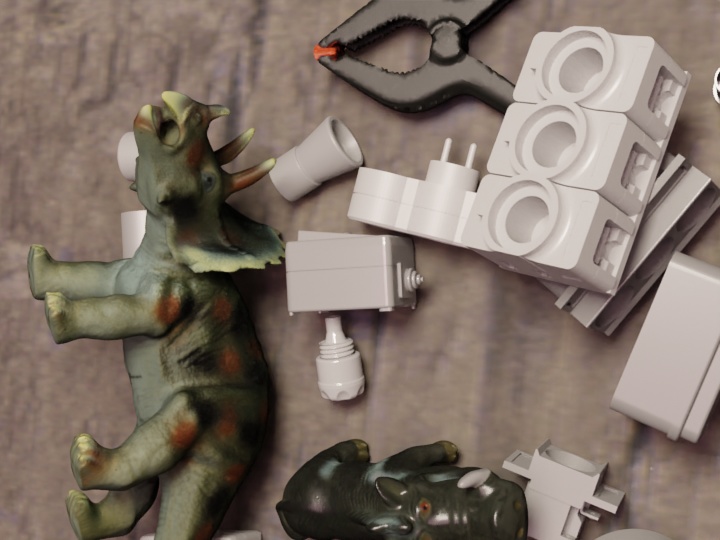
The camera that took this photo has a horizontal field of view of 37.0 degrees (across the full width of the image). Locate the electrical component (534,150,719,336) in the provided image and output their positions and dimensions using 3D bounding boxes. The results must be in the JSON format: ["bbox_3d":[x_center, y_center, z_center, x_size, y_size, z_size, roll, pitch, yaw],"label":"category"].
[{"bbox_3d":[0.176,-0.025,0.718,0.063,0.079,0.121,45,104,31],"label":"electrical component"}]

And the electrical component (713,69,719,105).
[{"bbox_3d":[0.290,-0.105,0.685,0.078,0.057,0.113,-43,76,14],"label":"electrical component"}]

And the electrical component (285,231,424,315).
[{"bbox_3d":[0.000,0.000,0.786,0.096,0.062,0.061,-3,88,20],"label":"electrical component"}]

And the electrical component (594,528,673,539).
[{"bbox_3d":[0.185,0.223,0.708,0.099,0.064,0.099,2,105,6],"label":"electrical component"}]

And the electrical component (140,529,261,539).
[{"bbox_3d":[-0.118,0.232,0.823,0.096,0.061,0.061,-4,81,19],"label":"electrical component"}]

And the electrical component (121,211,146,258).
[{"bbox_3d":[-0.166,-0.005,0.856,0.043,0.043,0.081,-4,88,20],"label":"electrical component"}]

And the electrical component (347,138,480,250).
[{"bbox_3d":[0.064,-0.057,0.769,0.138,0.052,0.073,15,91,19],"label":"electrical component"}]

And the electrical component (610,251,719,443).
[{"bbox_3d":[0.215,0.050,0.700,0.057,0.078,0.113,24,97,21],"label":"electrical component"}]

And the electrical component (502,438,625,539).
[{"bbox_3d":[0.138,0.157,0.746,0.081,0.042,0.063,20,100,20],"label":"electrical component"}]

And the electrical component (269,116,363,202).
[{"bbox_3d":[-0.036,-0.081,0.812,0.065,0.044,0.044,-31,79,22],"label":"electrical component"}]

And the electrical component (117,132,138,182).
[{"bbox_3d":[-0.155,-0.091,0.855,0.078,0.040,0.040,0,89,20],"label":"electrical component"}]

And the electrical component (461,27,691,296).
[{"bbox_3d":[0.134,-0.071,0.679,0.089,0.062,0.150,15,83,44],"label":"electrical component"}]

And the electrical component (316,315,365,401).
[{"bbox_3d":[-0.016,0.065,0.802,0.035,0.035,0.061,-5,98,20],"label":"electrical component"}]
